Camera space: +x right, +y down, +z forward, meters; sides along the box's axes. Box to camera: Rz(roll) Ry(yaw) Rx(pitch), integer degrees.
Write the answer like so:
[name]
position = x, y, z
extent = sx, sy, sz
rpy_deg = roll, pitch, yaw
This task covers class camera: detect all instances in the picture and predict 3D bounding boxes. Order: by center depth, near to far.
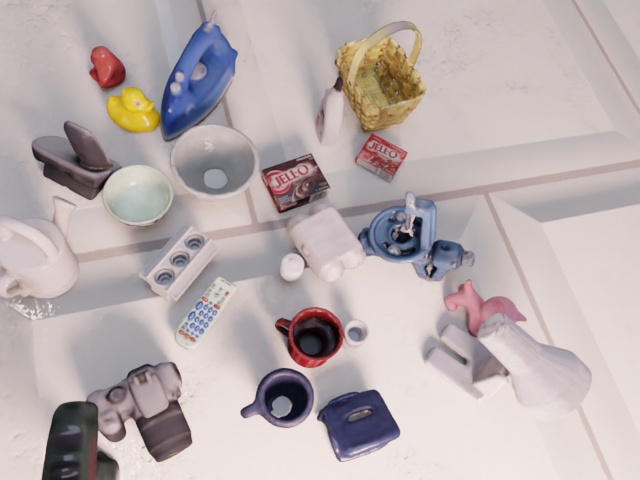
[camera]
position = -0.265, 0.271, 0.874
extent = 0.143, 0.101, 0.136
rpy_deg = -24, 71, -20

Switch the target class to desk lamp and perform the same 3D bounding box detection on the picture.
[desk lamp]
position = 0.307, 0.208, 0.951
extent = 0.203, 0.213, 0.118
rpy_deg = 35, 63, 7

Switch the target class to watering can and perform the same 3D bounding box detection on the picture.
[watering can]
position = -0.454, 0.007, 0.912
extent = 0.101, 0.194, 0.173
rpy_deg = 6, 63, -8

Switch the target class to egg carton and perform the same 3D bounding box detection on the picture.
[egg carton]
position = 0.010, 0.004, 1.074
extent = 0.107, 0.069, 0.150
rpy_deg = -29, 73, -22

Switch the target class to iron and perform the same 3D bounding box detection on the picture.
[iron]
position = -0.254, -0.333, 1.145
extent = 0.118, 0.141, 0.258
rpy_deg = 21, 62, 0

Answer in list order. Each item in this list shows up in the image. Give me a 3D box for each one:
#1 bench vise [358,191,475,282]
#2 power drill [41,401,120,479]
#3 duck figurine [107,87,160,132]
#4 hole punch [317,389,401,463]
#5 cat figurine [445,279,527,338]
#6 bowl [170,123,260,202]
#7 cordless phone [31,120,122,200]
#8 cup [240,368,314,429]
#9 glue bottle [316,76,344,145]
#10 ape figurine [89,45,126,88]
[bench vise]
position = 0.187, -0.017, 1.033
extent = 0.207, 0.219, 0.121
rpy_deg = 3, 64, -9
[power drill]
position = -0.322, 0.342, 0.767
extent = 0.076, 0.208, 0.229
rpy_deg = -3, 65, -12
[duck figurine]
position = -0.368, -0.266, 1.122
extent = 0.104, 0.086, 0.077
rpy_deg = 19, 62, -1
[hole punch]
position = 0.061, 0.297, 0.929
extent = 0.109, 0.091, 0.101
rpy_deg = -15, 68, -17
[cat figurine]
position = 0.305, 0.122, 1.046
extent = 0.067, 0.117, 0.127
rpy_deg = -39, 77, -24
[bowl]
position = -0.201, -0.136, 1.098
extent = 0.167, 0.074, 0.167
rpy_deg = 4, 64, -9
[cordless phone]
position = -0.436, -0.166, 1.005
extent = 0.147, 0.185, 0.094
rpy_deg = 23, 62, 1
[cup]
position = -0.072, 0.265, 0.917
extent = 0.118, 0.095, 0.091
rpy_deg = -17, 69, -18
[glue bottle]
position = 0.024, -0.267, 1.149
extent = 0.037, 0.173, 0.078
rpy_deg = -7, 66, -14
[ape figurine]
position = -0.433, -0.353, 1.149
extent = 0.076, 0.092, 0.078
rpy_deg = 1, 64, -10
